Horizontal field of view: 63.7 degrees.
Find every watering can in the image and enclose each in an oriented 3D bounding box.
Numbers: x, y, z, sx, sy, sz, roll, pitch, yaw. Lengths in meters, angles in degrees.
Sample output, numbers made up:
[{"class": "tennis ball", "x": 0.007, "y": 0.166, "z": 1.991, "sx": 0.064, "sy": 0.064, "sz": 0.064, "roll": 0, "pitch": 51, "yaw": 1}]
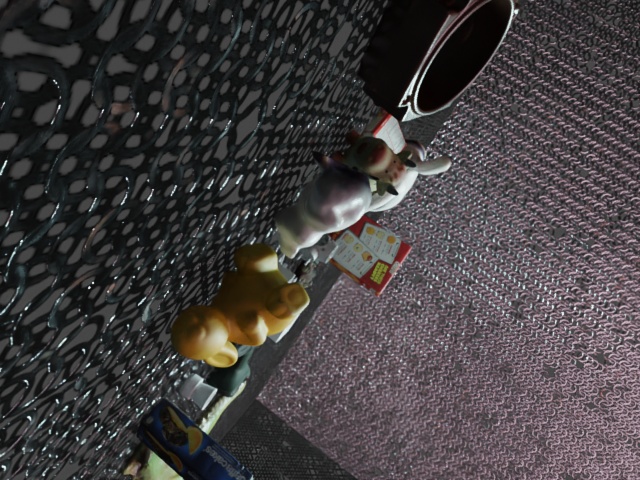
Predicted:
[{"class": "watering can", "x": 0.178, "y": -0.150, "z": 1.159, "sx": 0.343, "sy": 0.103, "sz": 0.229, "roll": -24, "pitch": -157, "yaw": 46}]

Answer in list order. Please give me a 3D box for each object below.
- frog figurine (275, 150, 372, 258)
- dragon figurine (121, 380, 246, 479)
[{"class": "frog figurine", "x": 0.002, "y": -0.038, "z": 0.753, "sx": 0.138, "sy": 0.122, "sz": 0.159, "roll": -129, "pitch": -119, "yaw": -78}, {"class": "dragon figurine", "x": -0.289, "y": 0.412, "z": 1.023, "sx": 0.418, "sy": 0.123, "sz": 0.237, "roll": -53, "pitch": 164, "yaw": -30}]
